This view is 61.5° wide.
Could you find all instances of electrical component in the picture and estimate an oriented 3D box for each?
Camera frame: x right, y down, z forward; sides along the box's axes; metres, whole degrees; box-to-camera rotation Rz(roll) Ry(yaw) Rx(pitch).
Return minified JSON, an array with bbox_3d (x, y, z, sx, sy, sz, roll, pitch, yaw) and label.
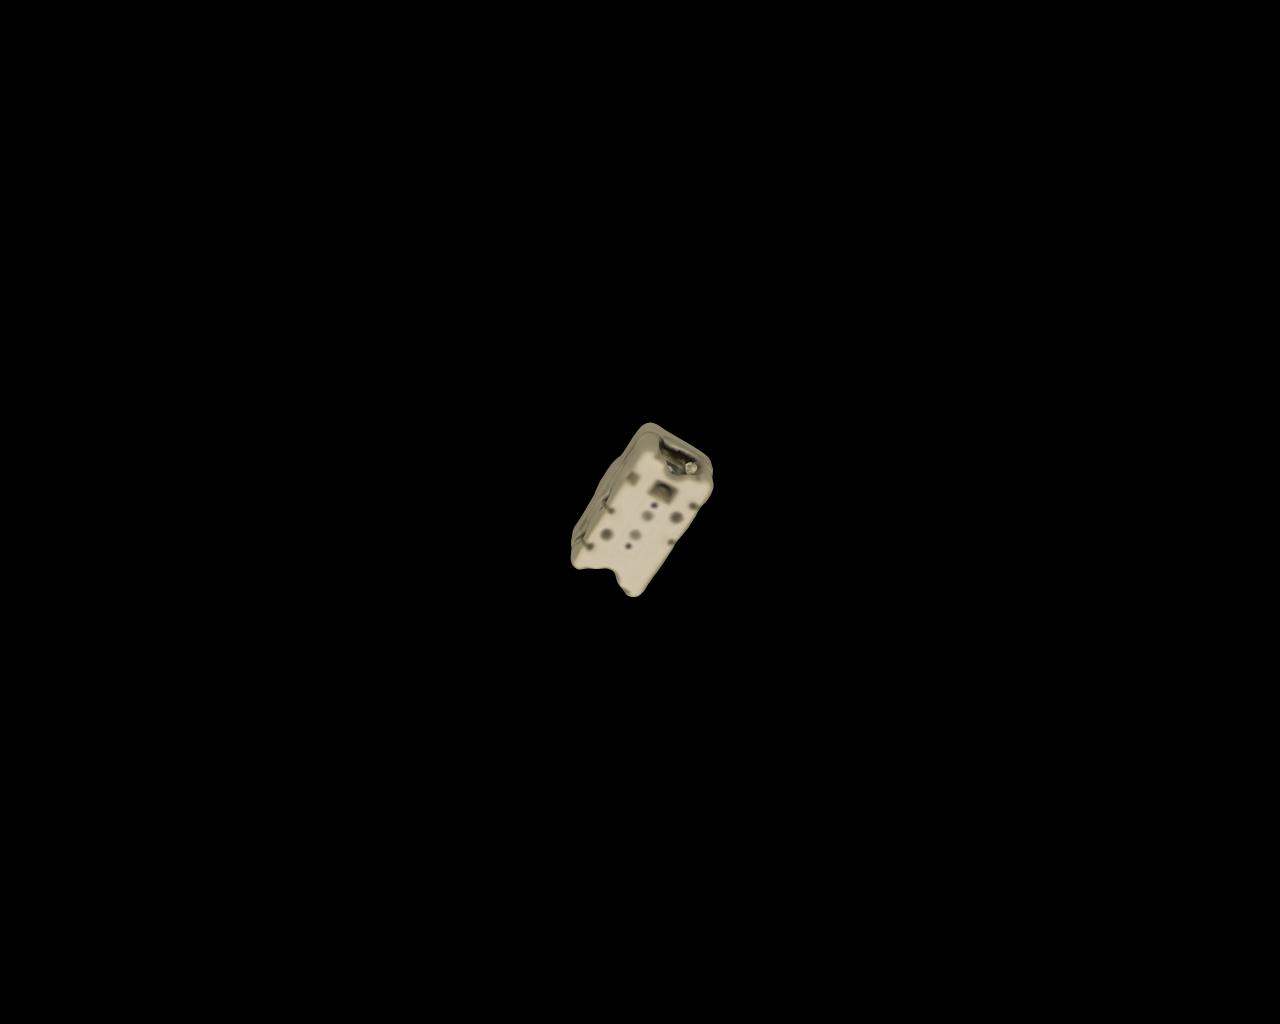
[{"bbox_3d":[0.001,-0.003,0.650,0.050,0.089,0.056,30,20,-12],"label":"electrical component"}]
